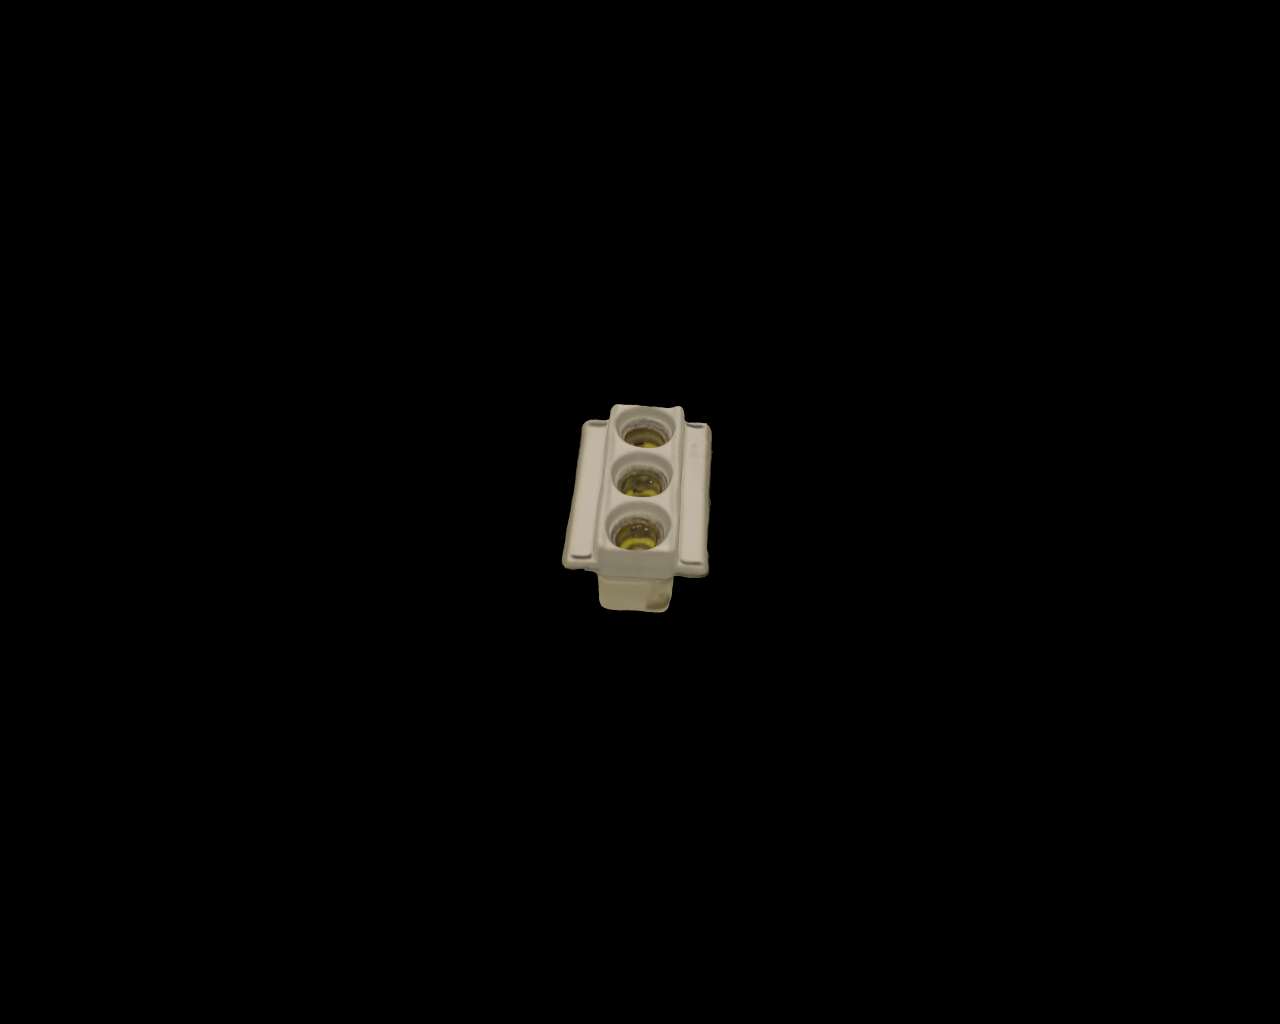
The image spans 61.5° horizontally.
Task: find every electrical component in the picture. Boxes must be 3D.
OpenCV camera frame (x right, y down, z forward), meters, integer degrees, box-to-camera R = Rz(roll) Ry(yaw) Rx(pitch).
[{"bbox_3d":[0.001,-0.003,0.650,0.079,0.121,0.063,2,-43,2],"label":"electrical component"}]
